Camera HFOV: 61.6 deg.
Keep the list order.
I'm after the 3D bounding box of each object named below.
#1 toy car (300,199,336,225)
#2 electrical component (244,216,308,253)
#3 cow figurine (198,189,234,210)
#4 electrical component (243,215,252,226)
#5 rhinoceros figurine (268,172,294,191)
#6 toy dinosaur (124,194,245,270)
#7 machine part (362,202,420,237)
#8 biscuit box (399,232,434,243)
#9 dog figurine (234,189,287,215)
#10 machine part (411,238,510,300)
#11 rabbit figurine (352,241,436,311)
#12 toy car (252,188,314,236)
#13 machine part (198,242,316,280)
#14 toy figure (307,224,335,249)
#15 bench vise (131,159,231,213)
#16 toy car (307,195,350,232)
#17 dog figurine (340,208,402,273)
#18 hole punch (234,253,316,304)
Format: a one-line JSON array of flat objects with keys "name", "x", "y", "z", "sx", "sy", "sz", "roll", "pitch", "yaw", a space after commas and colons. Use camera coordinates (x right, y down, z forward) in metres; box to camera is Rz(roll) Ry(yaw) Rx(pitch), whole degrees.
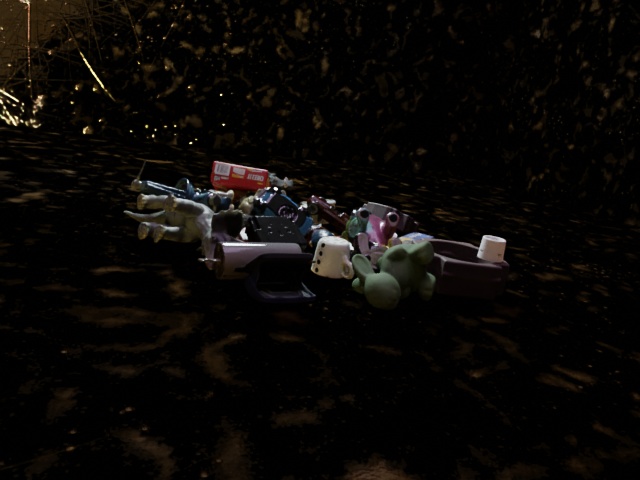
[{"name": "toy car", "x": -0.006, "y": -0.082, "z": 1.641, "sx": 0.056, "sy": 0.073, "sz": 0.201, "roll": 13, "pitch": 15, "yaw": 30}, {"name": "electrical component", "x": -0.096, "y": 0.004, "z": 1.210, "sx": 0.115, "sy": 0.058, "sz": 0.134, "roll": -4, "pitch": 43, "yaw": -28}, {"name": "cow figurine", "x": -0.326, "y": -0.114, "z": 1.568, "sx": 0.098, "sy": 0.068, "sz": 0.168, "roll": -1, "pitch": 6, "yaw": -38}, {"name": "electrical component", "x": -0.196, "y": -0.033, "z": 1.362, "sx": 0.102, "sy": 0.078, "sz": 0.045, "roll": -1, "pitch": 40, "yaw": -18}, {"name": "rhinoceros figurine", "x": -0.184, "y": -0.175, "z": 1.819, "sx": 0.190, "sy": 0.112, "sz": 0.073, "roll": 2, "pitch": 12, "yaw": 4}, {"name": "toy dinosaur", "x": -0.305, "y": -0.041, "z": 1.239, "sx": 0.192, "sy": 0.131, "sz": 0.405, "roll": 14, "pitch": 4, "yaw": -37}, {"name": "machine part", "x": 0.198, "y": -0.050, "z": 1.548, "sx": 0.179, "sy": 0.056, "sz": 0.179, "roll": 22, "pitch": -9, "yaw": 4}, {"name": "biscuit box", "x": 0.232, "y": 0.025, "z": 1.395, "sx": 0.059, "sy": 0.062, "sz": 0.202, "roll": 18, "pitch": 17, "yaw": 28}, {"name": "dog figurine", "x": -0.202, "y": -0.079, "z": 1.506, "sx": 0.191, "sy": 0.121, "sz": 0.172, "roll": 3, "pitch": 3, "yaw": 44}, {"name": "machine part", "x": 0.315, "y": 0.065, "z": 1.247, "sx": 0.201, "sy": 0.087, "sz": 0.201, "roll": 7, "pitch": 13, "yaw": -8}, {"name": "rabbit figurine", "x": 0.136, "y": 0.072, "z": 1.066, "sx": 0.159, "sy": 0.121, "sz": 0.170, "roll": 13, "pitch": 29, "yaw": 28}, {"name": "toy car", "x": -0.107, "y": -0.052, "z": 1.392, "sx": 0.162, "sy": 0.103, "sz": 0.109, "roll": 38, "pitch": 52, "yaw": 0}, {"name": "machine part", "x": -0.125, "y": 0.042, "z": 1.085, "sx": 0.243, "sy": 0.079, "sz": 0.079, "roll": 1, "pitch": 17, "yaw": -26}, {"name": "toy figure", "x": -0.005, "y": -0.005, "z": 1.383, "sx": 0.064, "sy": 0.057, "sz": 0.155, "roll": 9, "pitch": 9, "yaw": -17}, {"name": "bench vise", "x": -0.362, "y": -0.106, "z": 1.389, "sx": 0.240, "sy": 0.128, "sz": 0.224, "roll": 21, "pitch": -2, "yaw": -34}, {"name": "toy car", "x": 0.050, "y": -0.060, "z": 1.526, "sx": 0.202, "sy": 0.053, "sz": 0.089, "roll": 35, "pitch": 18, "yaw": 7}, {"name": "dog figurine", "x": 0.109, "y": 0.009, "z": 1.278, "sx": 0.108, "sy": 0.191, "sz": 0.219, "roll": 2, "pitch": -12, "yaw": -12}, {"name": "hole punch", "x": -0.076, "y": 0.078, "z": 0.998, "sx": 0.142, "sy": 0.092, "sz": 0.116, "roll": -2, "pitch": -12, "yaw": -28}]
